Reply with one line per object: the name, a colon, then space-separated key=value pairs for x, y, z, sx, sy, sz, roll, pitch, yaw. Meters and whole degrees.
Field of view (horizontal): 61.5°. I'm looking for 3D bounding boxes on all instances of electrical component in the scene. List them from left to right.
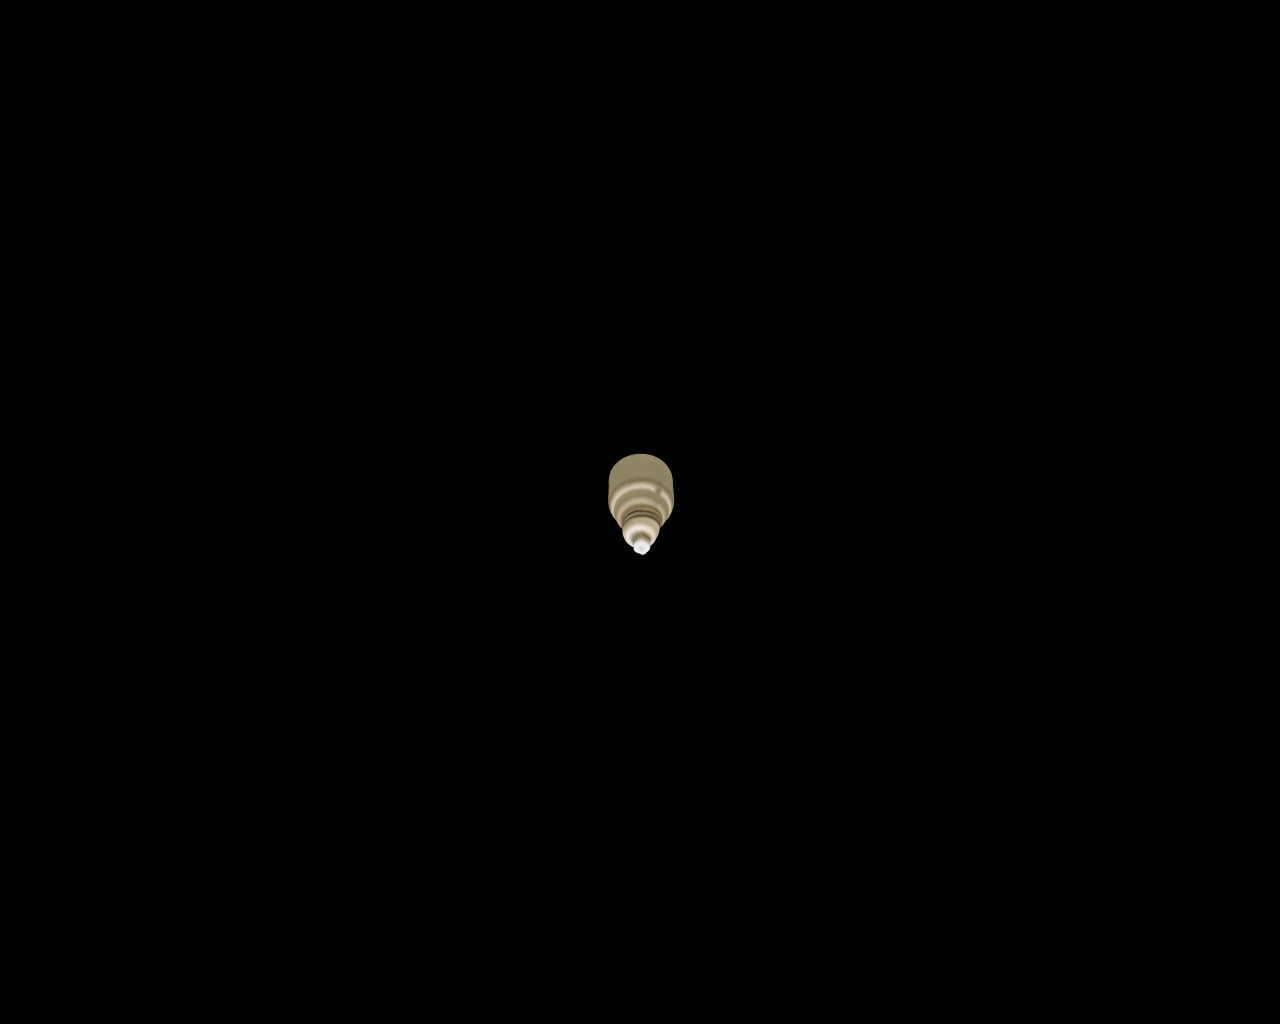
electrical component: x=0.001 y=-0.003 z=0.650 sx=0.040 sy=0.040 sz=0.078 roll=0 pitch=37 yaw=0
